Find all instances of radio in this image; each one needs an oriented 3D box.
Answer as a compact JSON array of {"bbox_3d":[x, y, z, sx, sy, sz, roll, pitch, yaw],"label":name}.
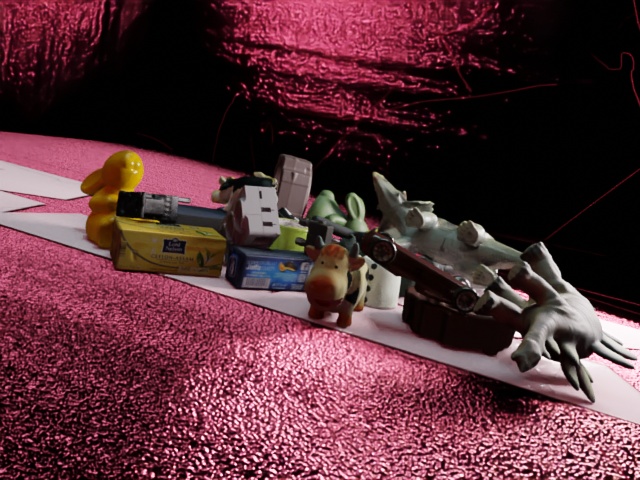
[{"bbox_3d":[-0.216,-0.023,1.113,0.229,0.073,0.131,7,10,-32],"label":"radio"}]

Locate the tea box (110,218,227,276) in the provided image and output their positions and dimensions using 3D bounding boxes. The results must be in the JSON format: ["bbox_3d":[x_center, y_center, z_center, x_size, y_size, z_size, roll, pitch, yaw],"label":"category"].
[{"bbox_3d":[-0.251,0.011,0.887,0.169,0.068,0.098,5,11,-29],"label":"tea box"}]

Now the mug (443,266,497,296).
[{"bbox_3d":[0.300,0.089,1.089,0.107,0.080,0.109,7,21,20],"label":"mug"}]

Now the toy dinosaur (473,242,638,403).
[{"bbox_3d":[0.330,0.109,0.746,0.199,0.105,0.471,50,27,14],"label":"toy dinosaur"}]

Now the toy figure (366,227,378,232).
[{"bbox_3d":[0.180,0.000,1.303,0.180,0.082,0.089,-2,-9,45],"label":"toy figure"}]

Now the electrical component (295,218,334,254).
[{"bbox_3d":[-0.002,-0.003,0.915,0.094,0.063,0.021,20,14,36],"label":"electrical component"}]

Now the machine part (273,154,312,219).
[{"bbox_3d":[-0.086,-0.126,1.461,0.087,0.200,0.201,12,9,-11],"label":"machine part"}]

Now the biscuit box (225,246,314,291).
[{"bbox_3d":[-0.056,0.051,0.915,0.202,0.059,0.063,6,12,-31],"label":"biscuit box"}]

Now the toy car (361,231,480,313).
[{"bbox_3d":[0.150,0.050,0.794,0.202,0.053,0.089,31,7,-1],"label":"toy car"}]

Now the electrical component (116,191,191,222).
[{"bbox_3d":[-0.281,-0.057,0.929,0.075,0.047,0.119,7,0,32],"label":"electrical component"}]

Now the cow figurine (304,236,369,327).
[{"bbox_3d":[0.028,0.056,0.789,0.086,0.127,0.195,11,7,14],"label":"cow figurine"}]

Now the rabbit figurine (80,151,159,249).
[{"bbox_3d":[-0.363,-0.081,0.983,0.122,0.173,0.163,-2,20,-40],"label":"rabbit figurine"}]

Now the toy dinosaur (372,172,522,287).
[{"bbox_3d":[0.254,0.004,1.035,0.405,0.131,0.192,26,18,22],"label":"toy dinosaur"}]

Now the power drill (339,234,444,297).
[{"bbox_3d":[0.143,0.054,1.110,0.207,0.086,0.232,23,15,16],"label":"power drill"}]

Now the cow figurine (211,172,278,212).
[{"bbox_3d":[-0.162,-0.101,1.126,0.168,0.098,0.068,18,16,31],"label":"cow figurine"}]

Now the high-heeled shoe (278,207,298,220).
[{"bbox_3d":[-0.066,0.001,1.218,0.145,0.086,0.249,49,-12,-1],"label":"high-heeled shoe"}]

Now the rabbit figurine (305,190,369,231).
[{"bbox_3d":[0.059,-0.046,1.409,0.170,0.159,0.121,29,4,11],"label":"rabbit figurine"}]

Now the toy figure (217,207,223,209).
[{"bbox_3d":[-0.183,-0.050,1.332,0.154,0.064,0.058,8,-33,-27],"label":"toy figure"}]

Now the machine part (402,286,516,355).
[{"bbox_3d":[0.216,0.122,0.845,0.179,0.056,0.179,10,9,-2],"label":"machine part"}]
